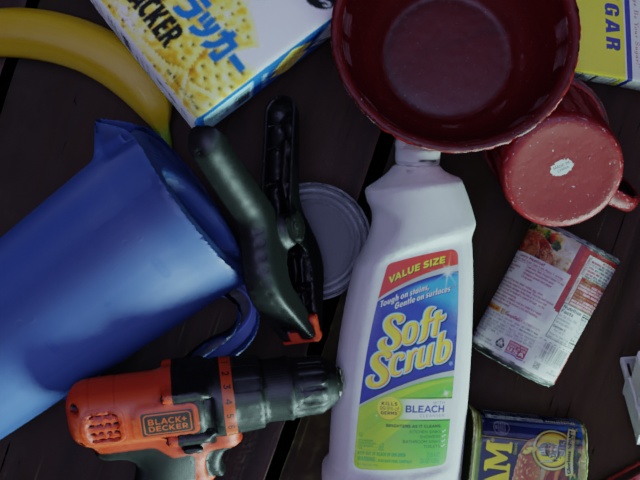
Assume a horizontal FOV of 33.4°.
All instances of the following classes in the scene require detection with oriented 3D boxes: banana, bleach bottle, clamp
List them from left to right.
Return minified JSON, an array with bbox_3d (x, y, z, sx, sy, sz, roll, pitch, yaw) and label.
[{"bbox_3d":[-0.186,-0.131,0.782,0.198,0.037,0.069,26,90,1],"label":"banana"},{"bbox_3d":[-0.029,-0.016,0.727,0.039,0.120,0.171,-3,114,34],"label":"clamp"},{"bbox_3d":[0.055,0.053,0.743,0.102,0.068,0.251,0,100,-4],"label":"bleach bottle"}]

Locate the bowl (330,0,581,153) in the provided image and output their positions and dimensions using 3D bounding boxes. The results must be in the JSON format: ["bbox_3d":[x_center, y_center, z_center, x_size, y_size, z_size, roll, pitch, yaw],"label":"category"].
[{"bbox_3d":[0.087,-0.130,0.709,0.162,0.055,0.162,0,81,1],"label":"bowl"}]

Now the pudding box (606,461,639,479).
[{"bbox_3d":[0.251,0.215,0.771,0.090,0.039,0.113,-30,90,2],"label":"pudding box"}]

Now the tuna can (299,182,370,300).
[{"bbox_3d":[-0.005,0.001,0.779,0.086,0.034,0.086,0,91,2],"label":"tuna can"}]

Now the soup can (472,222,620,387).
[{"bbox_3d":[0.158,0.044,0.757,0.068,0.068,0.102,28,92,1],"label":"soup can"}]

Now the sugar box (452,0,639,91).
[{"bbox_3d":[0.179,-0.164,0.763,0.176,0.048,0.093,9,92,3],"label":"sugar box"}]

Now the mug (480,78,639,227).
[{"bbox_3d":[0.170,-0.054,0.736,0.117,0.081,0.093,32,111,-11],"label":"mug"}]

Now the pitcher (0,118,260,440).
[{"bbox_3d":[-0.171,0.048,0.745,0.243,0.145,0.149,-36,60,6],"label":"pitcher"}]

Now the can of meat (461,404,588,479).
[{"bbox_3d":[0.143,0.174,0.767,0.084,0.057,0.102,6,91,0],"label":"can of meat"}]

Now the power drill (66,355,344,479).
[{"bbox_3d":[-0.072,0.166,0.740,0.184,0.057,0.188,-5,114,-4],"label":"power drill"}]
